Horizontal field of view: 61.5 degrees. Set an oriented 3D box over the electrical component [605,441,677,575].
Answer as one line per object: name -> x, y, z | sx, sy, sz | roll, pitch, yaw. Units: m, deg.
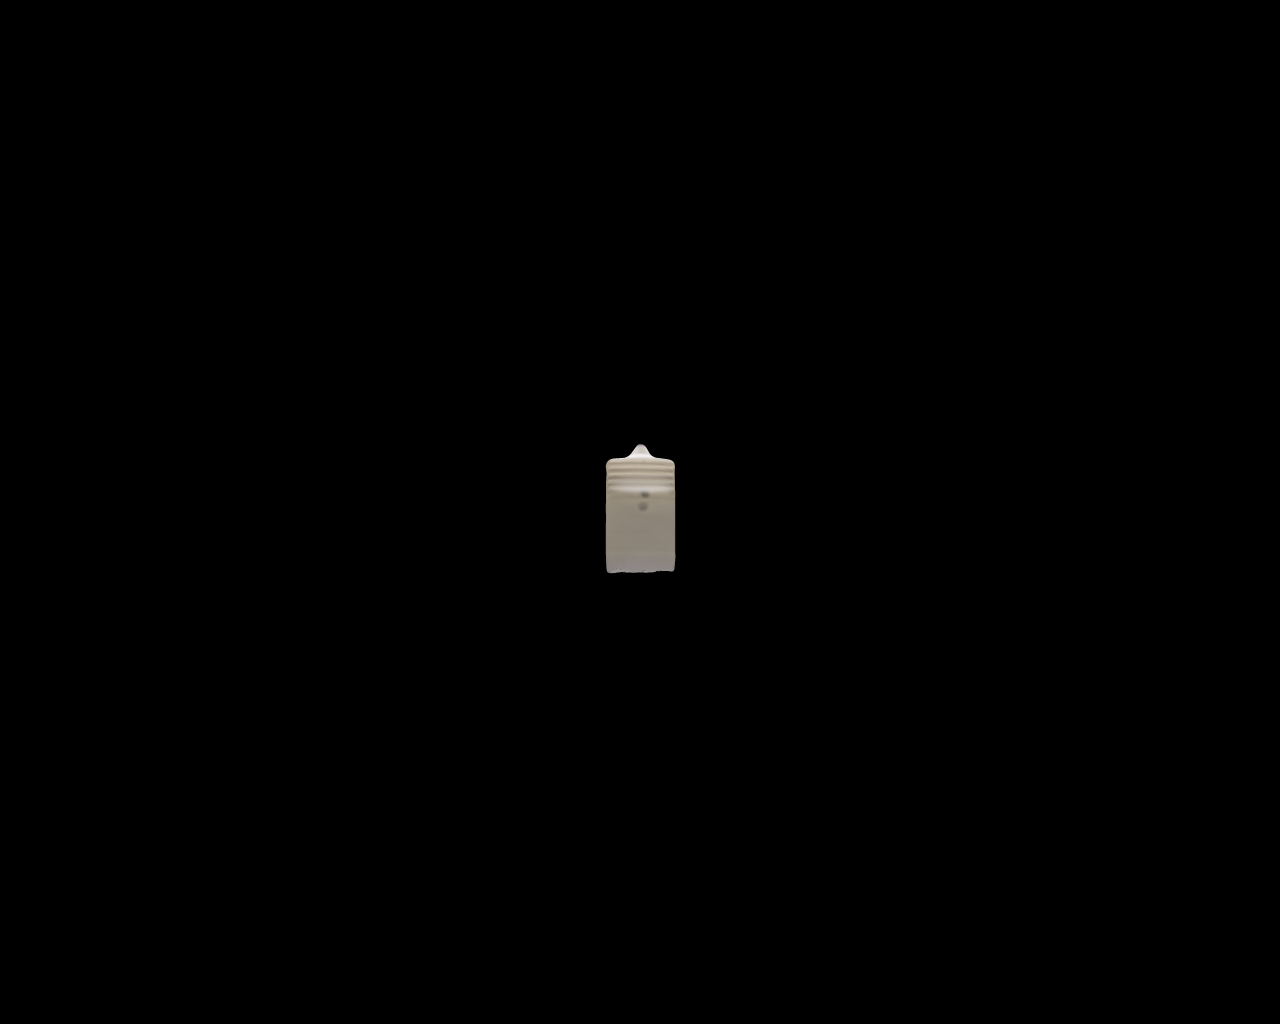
electrical component -> 0.001, -0.003, 0.650 | 0.043, 0.081, 0.043 | 0, -5, 0
